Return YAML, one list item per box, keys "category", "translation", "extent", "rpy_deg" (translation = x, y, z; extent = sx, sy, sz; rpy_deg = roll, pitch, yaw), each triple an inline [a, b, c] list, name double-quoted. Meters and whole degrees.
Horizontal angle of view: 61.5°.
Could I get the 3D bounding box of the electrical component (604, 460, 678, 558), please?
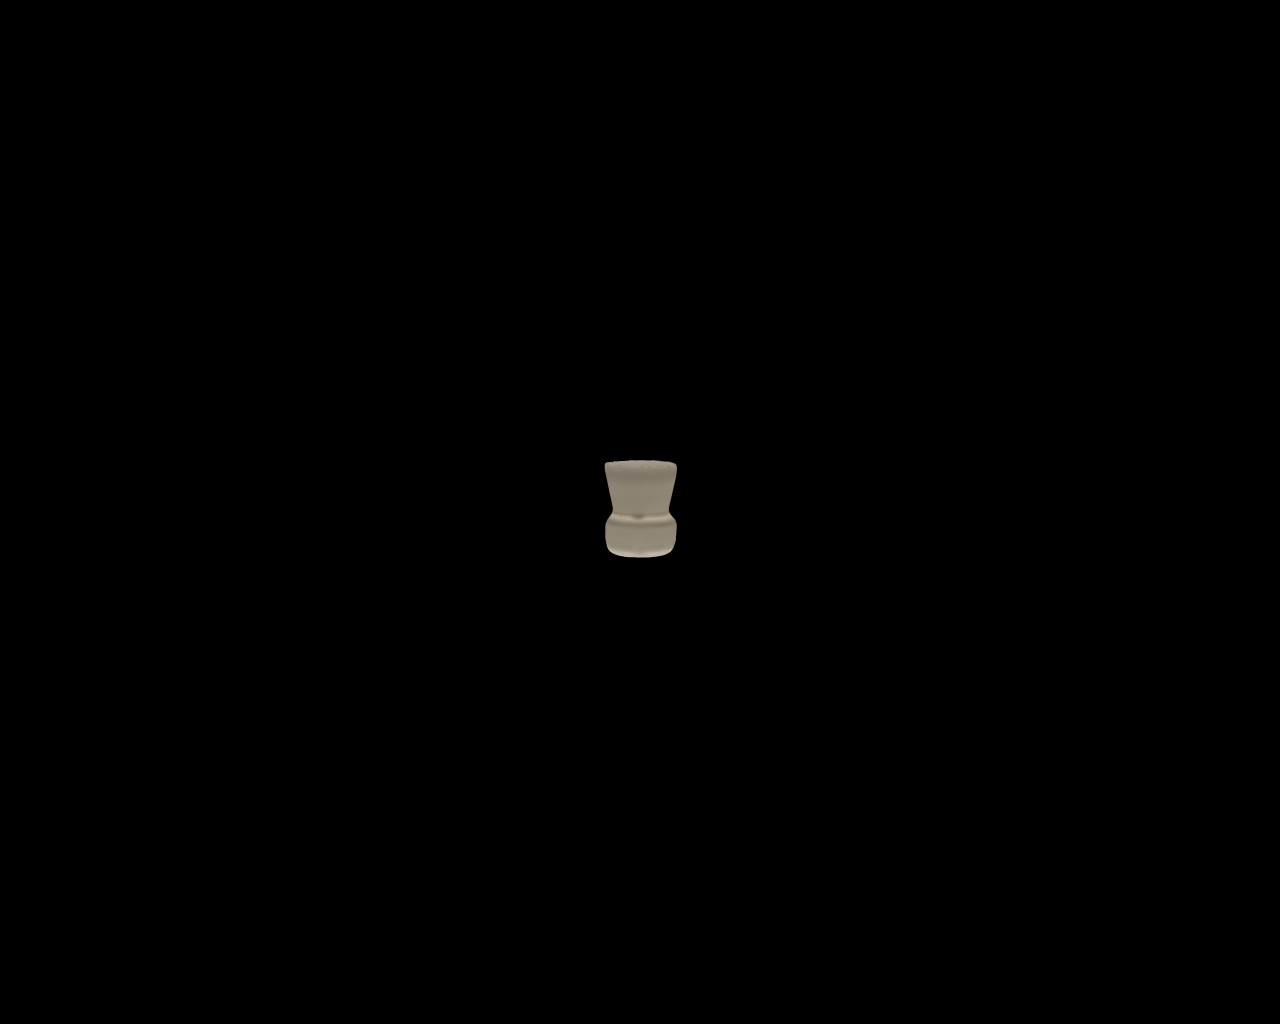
- category: "electrical component"
  translation: [0.001, -0.003, 0.650]
  extent: [0.045, 0.055, 0.045]
  rpy_deg: [0, 8, 0]
